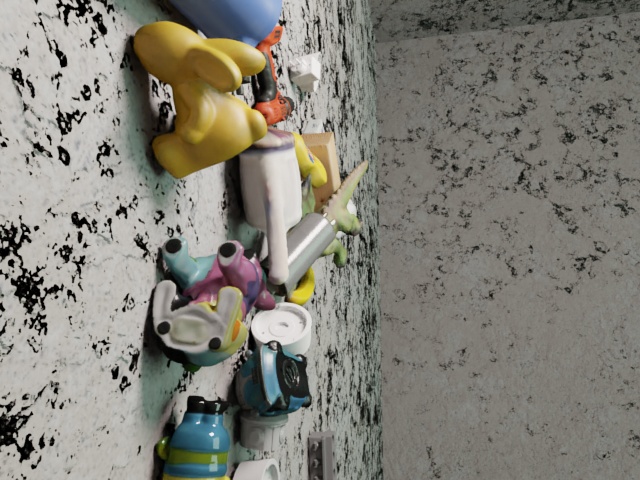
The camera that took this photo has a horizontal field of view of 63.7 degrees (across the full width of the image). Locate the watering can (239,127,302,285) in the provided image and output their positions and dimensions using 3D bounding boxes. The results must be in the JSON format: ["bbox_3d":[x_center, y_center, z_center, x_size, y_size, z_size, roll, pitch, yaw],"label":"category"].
[{"bbox_3d":[-0.080,-0.073,0.858,0.352,0.104,0.221,-116,-160,-73],"label":"watering can"}]

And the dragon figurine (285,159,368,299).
[{"bbox_3d":[0.003,-0.058,1.147,0.239,0.122,0.416,57,52,-63],"label":"dragon figurine"}]

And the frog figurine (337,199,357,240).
[{"bbox_3d":[0.050,-0.072,1.503,0.159,0.123,0.137,19,88,-89],"label":"frog figurine"}]
